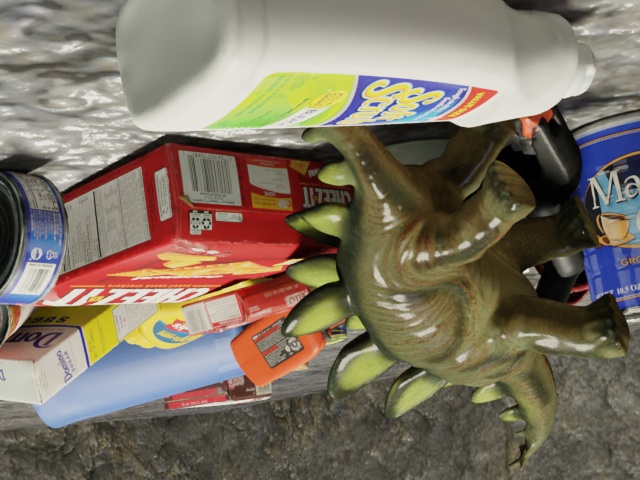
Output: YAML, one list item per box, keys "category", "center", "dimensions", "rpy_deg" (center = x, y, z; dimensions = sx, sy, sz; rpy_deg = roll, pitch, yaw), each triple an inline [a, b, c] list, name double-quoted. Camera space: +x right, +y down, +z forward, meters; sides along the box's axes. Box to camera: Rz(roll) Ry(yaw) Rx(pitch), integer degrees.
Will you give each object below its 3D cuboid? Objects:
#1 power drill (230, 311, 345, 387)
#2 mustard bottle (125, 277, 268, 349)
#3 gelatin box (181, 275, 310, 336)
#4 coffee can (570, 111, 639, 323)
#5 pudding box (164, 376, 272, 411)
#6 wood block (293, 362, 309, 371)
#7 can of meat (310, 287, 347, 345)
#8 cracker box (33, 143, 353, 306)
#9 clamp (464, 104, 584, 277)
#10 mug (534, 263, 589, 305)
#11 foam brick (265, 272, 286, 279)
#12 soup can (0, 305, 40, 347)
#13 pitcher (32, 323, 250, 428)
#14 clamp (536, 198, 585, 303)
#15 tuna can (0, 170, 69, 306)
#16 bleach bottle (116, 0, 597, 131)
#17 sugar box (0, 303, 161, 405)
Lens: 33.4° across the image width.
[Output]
- category: "power drill"
  center: [0.000, 0.071, 1.030]
  dimensions: [0.185, 0.057, 0.187]
  rpy_deg: [-39, 175, 41]
- category: "mustard bottle"
  center: [-0.122, 0.063, 1.042]
  dimensions: [0.192, 0.058, 0.096]
  rpy_deg: [-26, 156, 32]
- category: "gelatin box"
  center: [-0.060, 0.054, 0.885]
  dimensions: [0.073, 0.030, 0.089]
  rpy_deg: [-15, 179, -40]
- category: "coffee can"
  center: [0.241, -0.015, 0.792]
  dimensions: [0.103, 0.140, 0.103]
  rpy_deg: [-9, 169, -2]
- category: "pudding box"
  center: [-0.119, 0.175, 1.258]
  dimensions: [0.090, 0.039, 0.113]
  rpy_deg: [-11, 170, 23]
- category: "wood block"
  center: [-0.074, 0.118, 1.342]
  dimensions: [0.091, 0.090, 0.206]
  rpy_deg: [-9, 169, 5]
- category: "can of meat"
  center: [-0.022, 0.075, 1.179]
  dimensions: [0.101, 0.084, 0.058]
  rpy_deg: [-2, 167, -30]
- category: "cracker box"
  center: [-0.101, -0.002, 0.778]
  dimensions: [0.163, 0.072, 0.214]
  rpy_deg: [3, 165, -43]
- category: "clamp"
  center: [0.145, -0.034, 0.737]
  dimensions: [0.120, 0.039, 0.171]
  rpy_deg: [21, 153, 4]
- category: "mug"
  center: [0.254, 0.010, 1.010]
  dimensions: [0.081, 0.117, 0.093]
  rpy_deg: [-5, -153, -43]
- category: "foam brick"
  center: [-0.006, 0.001, 0.915]
  dimensions: [0.078, 0.051, 0.052]
  rpy_deg: [-15, 168, 29]
- category: "soup can"
  center: [-0.258, 0.046, 0.830]
  dimensions: [0.068, 0.068, 0.102]
  rpy_deg: [-9, -168, 4]
- category: "pitcher"
  center: [-0.192, 0.119, 1.181]
  dimensions: [0.243, 0.145, 0.149]
  rpy_deg: [-13, -152, 6]
- category: "clamp"
  center: [0.195, -0.003, 0.893]
  dimensions: [0.210, 0.165, 0.036]
  rpy_deg: [-41, 129, -8]
- category: "tuna can"
  center: [-0.199, -0.001, 0.678]
  dimensions: [0.086, 0.086, 0.033]
  rpy_deg: [-18, 164, 38]
- category: "bleach bottle"
  center: [0.040, -0.088, 0.492]
  dimensions: [0.250, 0.068, 0.103]
  rpy_deg: [-3, 167, -35]
- category: "sugar box"
  center: [-0.223, 0.076, 0.914]
  dimensions: [0.093, 0.048, 0.176]
  rpy_deg: [2, -160, 25]
